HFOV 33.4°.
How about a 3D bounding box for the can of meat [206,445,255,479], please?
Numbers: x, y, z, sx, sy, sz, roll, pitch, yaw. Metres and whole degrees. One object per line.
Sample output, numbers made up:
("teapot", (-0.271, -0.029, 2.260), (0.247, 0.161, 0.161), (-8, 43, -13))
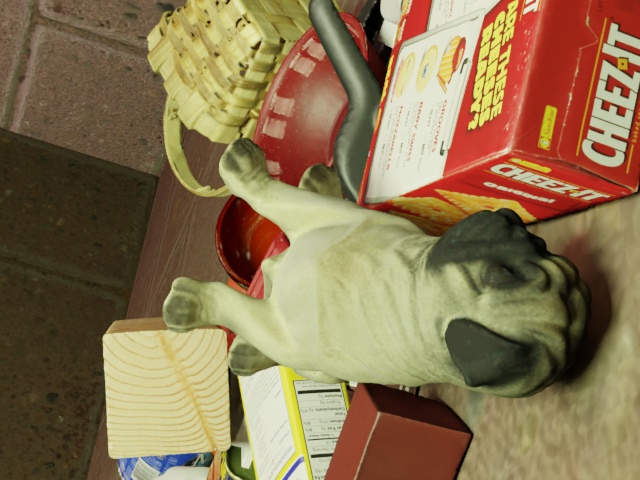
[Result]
("can of meat", (-0.060, 0.195, 0.871), (0.102, 0.057, 0.084), (-95, 22, -60))

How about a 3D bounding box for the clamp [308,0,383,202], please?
("clamp", (0.059, -0.081, 0.680), (0.039, 0.120, 0.171), (18, -113, -86))

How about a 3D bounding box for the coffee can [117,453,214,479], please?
("coffee can", (-0.152, 0.205, 1.146), (0.102, 0.102, 0.140), (-87, 18, -47))

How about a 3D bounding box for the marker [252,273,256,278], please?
("marker", (-0.006, 0.001, 0.835), (0.121, 0.020, 0.020), (-39, 15, 1))

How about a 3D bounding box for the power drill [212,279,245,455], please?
("power drill", (-0.062, 0.091, 1.013), (0.187, 0.057, 0.185), (-101, 32, -66))

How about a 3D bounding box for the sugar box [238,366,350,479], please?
("sugar box", (-0.010, 0.129, 0.659), (0.093, 0.048, 0.176), (118, 143, -52))

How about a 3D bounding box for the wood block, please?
("wood block", (-0.124, 0.112, 0.864), (0.206, 0.090, 0.091), (168, 100, -81))

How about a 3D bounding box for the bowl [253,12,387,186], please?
("bowl", (0.009, -0.094, 0.839), (0.162, 0.055, 0.162), (-37, 44, 45))

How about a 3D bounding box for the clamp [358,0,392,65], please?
("clamp", (0.042, -0.135, 0.905), (0.210, 0.036, 0.165), (-67, 23, 13))

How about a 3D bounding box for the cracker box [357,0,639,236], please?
("cracker box", (0.096, -0.092, 0.547), (0.214, 0.072, 0.164), (160, 124, -73))

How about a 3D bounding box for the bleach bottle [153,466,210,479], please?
("bleach bottle", (-0.132, 0.270, 1.031), (0.251, 0.102, 0.068), (-42, 24, 54))

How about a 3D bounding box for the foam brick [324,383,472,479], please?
("foam brick", (0.037, 0.121, 0.561), (0.051, 0.053, 0.078), (-125, 53, -75))

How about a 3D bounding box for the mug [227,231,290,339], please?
("mug", (-0.005, 0.050, 0.780), (0.117, 0.093, 0.081), (44, 115, 42))

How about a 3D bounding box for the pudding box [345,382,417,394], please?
("pudding box", (0.036, 0.054, 0.682), (0.114, 0.039, 0.090), (165, 120, -74))
